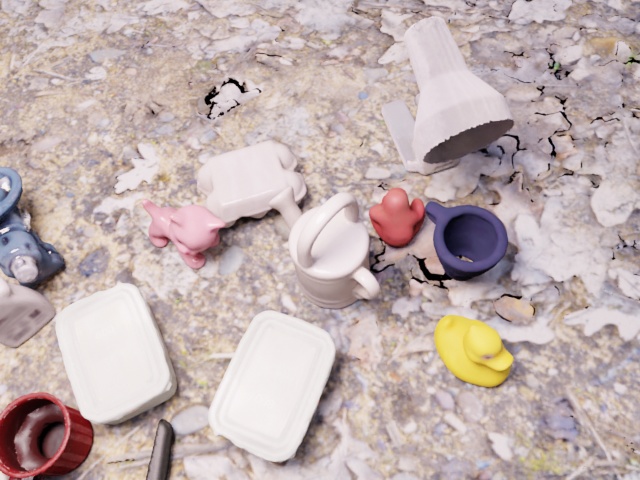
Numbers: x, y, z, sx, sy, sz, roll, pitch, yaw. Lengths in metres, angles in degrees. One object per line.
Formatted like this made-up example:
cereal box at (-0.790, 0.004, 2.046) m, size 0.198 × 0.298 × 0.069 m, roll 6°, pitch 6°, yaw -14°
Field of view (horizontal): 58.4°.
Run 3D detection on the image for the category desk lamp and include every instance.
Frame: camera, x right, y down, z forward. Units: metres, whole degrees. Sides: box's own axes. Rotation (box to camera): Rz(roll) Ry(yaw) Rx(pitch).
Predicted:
desk lamp at (0.158, -0.175, 0.771) m, size 0.118 × 0.214 × 0.203 m, roll -18°, pitch 64°, yaw -4°

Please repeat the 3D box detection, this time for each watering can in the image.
watering can at (0.005, 0.004, 0.707) m, size 0.172 × 0.194 × 0.101 m, roll 21°, pitch 68°, yaw 14°

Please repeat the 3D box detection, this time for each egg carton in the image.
egg carton at (-0.099, -0.080, 0.824) m, size 0.150 × 0.069 × 0.107 m, roll -18°, pitch 64°, yaw -5°

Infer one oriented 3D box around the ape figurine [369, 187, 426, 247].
ape figurine at (0.105, -0.038, 0.777) m, size 0.077 × 0.092 × 0.076 m, roll 8°, pitch 65°, yaw 8°

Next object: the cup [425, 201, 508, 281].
cup at (0.179, 0.006, 0.749) m, size 0.092 × 0.095 × 0.117 m, roll -42°, pitch 68°, yaw -15°

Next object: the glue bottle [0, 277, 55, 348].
glue bottle at (-0.404, 0.079, 0.712) m, size 0.078 × 0.173 × 0.037 m, roll -42°, pitch 68°, yaw -15°

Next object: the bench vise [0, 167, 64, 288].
bench vise at (-0.429, -0.044, 0.746) m, size 0.207 × 0.220 × 0.121 m, roll 29°, pitch 70°, yaw 17°

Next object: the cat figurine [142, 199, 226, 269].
cat figurine at (-0.186, -0.019, 0.774) m, size 0.127 × 0.118 × 0.067 m, roll 27°, pitch 69°, yaw 16°

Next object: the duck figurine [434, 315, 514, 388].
duck figurine at (0.189, 0.126, 0.695) m, size 0.104 × 0.086 × 0.077 m, roll 41°, pitch 73°, yaw 20°
